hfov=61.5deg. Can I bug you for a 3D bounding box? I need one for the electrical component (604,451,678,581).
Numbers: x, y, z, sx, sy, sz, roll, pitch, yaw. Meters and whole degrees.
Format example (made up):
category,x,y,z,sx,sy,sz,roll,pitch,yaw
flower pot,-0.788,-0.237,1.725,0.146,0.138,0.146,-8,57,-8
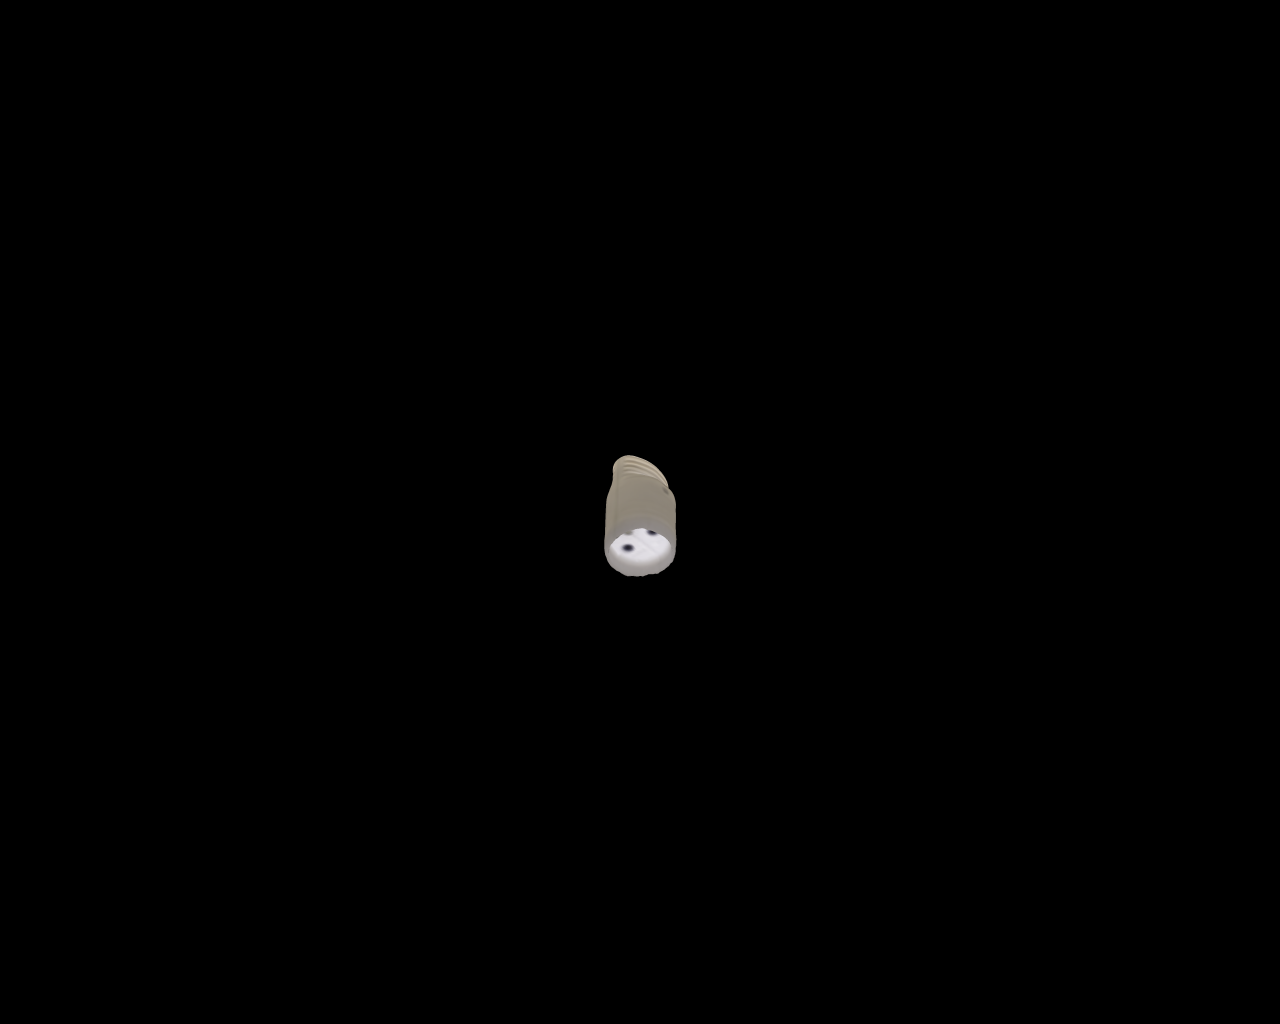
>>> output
category,x,y,z,sx,sy,sz,roll,pitch,yaw
electrical component,0.001,-0.003,0.650,0.043,0.043,0.081,0,44,0
